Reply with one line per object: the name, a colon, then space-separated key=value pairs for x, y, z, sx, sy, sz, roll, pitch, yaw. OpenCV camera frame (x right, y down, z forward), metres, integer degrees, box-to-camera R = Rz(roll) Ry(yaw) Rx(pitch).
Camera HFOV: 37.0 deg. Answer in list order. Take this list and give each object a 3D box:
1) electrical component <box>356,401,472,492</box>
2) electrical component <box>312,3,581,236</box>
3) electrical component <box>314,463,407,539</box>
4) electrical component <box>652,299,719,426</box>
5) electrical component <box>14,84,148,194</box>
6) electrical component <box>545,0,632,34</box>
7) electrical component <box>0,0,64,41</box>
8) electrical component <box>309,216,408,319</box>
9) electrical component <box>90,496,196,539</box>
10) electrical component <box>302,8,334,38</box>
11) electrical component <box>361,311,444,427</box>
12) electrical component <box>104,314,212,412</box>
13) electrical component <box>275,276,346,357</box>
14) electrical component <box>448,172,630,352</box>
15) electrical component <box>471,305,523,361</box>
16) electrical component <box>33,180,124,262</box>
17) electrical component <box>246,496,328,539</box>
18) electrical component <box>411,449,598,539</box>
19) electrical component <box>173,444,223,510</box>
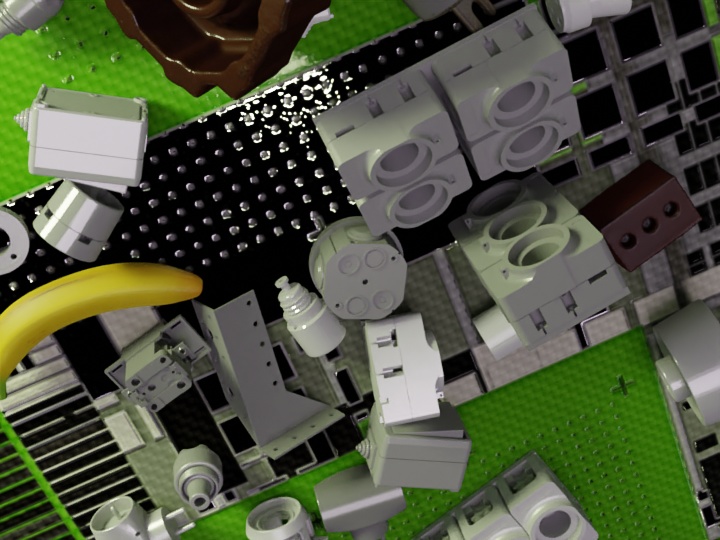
electrical component: x=0.045 y=0.154 z=0.961 sx=0.096 sy=0.061 sz=0.061 roll=6 pitch=112 yaw=-13
electrical component: x=0.072 y=-0.108 z=0.828 sx=0.186 sy=0.060 sz=0.105 roll=-27 pitch=147 yaw=2
electrical component: x=0.004 y=0.224 z=0.995 sx=0.077 sy=0.043 sz=0.079 roll=-17 pitch=115 yaw=-3
electrical component: x=0.300 y=0.087 z=0.960 sx=0.060 sy=0.108 sz=0.108 roll=-27 pitch=116 yaw=8
electrical component: x=-0.209 y=-0.098 z=0.803 sx=0.096 sy=0.061 sz=0.061 roll=6 pitch=112 yaw=-13
electrical component: x=0.177 y=-0.212 z=0.837 sx=0.055 sy=0.045 sz=0.045 roll=-19 pitch=115 yaw=-2
electrical component: x=-0.245 y=-0.185 z=0.774 sx=0.061 sy=0.035 sz=0.035 roll=-37 pitch=115 yaw=9
electrical component: x=0.000 y=0.000 z=0.892 sx=0.080 sy=0.051 sz=0.080 roll=-4 pitch=114 yaw=-9
electrical component: x=-0.188 y=0.238 z=0.964 sx=0.079 sy=0.043 sz=0.077 roll=-26 pitch=116 yaw=1
electrical component: x=-0.058 y=-0.214 z=0.781 sx=0.061 sy=0.061 sz=0.096 roll=-12 pitch=115 yaw=-5
electrical component: x=0.038 y=0.083 z=0.920 sx=0.056 sy=0.050 sz=0.089 roll=-11 pitch=89 yaw=-6
electrical component: x=-0.166 y=0.080 z=0.888 sx=0.081 sy=0.063 sz=0.042 roll=-37 pitch=116 yaw=6
electrical component: x=-0.045 y=0.038 z=0.906 sx=0.040 sy=0.040 sz=0.078 roll=-33 pitch=115 yaw=5
electrical component: x=0.136 y=-0.015 z=0.857 sx=0.089 sy=0.150 sz=0.061 roll=-31 pitch=116 yaw=3
electrical component: x=0.143 y=0.041 z=0.942 sx=0.081 sy=0.043 sz=0.043 roll=-31 pitch=115 yaw=4
electrical component: x=-0.216 y=-0.041 z=0.832 sx=0.055 sy=0.055 sz=0.047 roll=32 pitch=100 yaw=-22
electrical component: x=-0.071 y=0.245 z=0.980 sx=0.078 sy=0.058 sz=0.057 roll=-8 pitch=113 yaw=19
electrical component: x=0.139 y=0.258 z=1.025 sx=0.150 sy=0.061 sz=0.089 roll=-38 pitch=115 yaw=7
electrical component: x=-0.141 y=0.185 z=0.939 sx=0.043 sy=0.062 sz=0.043 roll=-4 pitch=114 yaw=-9
